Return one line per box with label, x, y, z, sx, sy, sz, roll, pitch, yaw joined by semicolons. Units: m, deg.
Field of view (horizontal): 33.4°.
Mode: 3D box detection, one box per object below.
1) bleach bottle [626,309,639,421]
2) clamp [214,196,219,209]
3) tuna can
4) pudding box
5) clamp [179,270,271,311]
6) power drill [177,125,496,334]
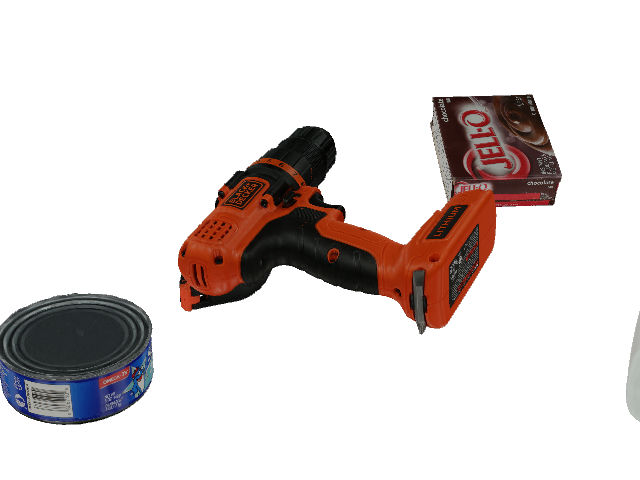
bleach bottle;0.281;0.057;0.759;0.103;0.068;0.250;11;22;19
clamp;-0.019;0.009;1.166;0.210;0.036;0.164;16;19;-6
tuna can;-0.137;0.065;0.598;0.086;0.034;0.086;1;28;-1
pudding box;0.145;-0.076;0.901;0.090;0.039;0.113;-2;42;-5
clamp;-0.074;0.003;0.988;0.171;0.039;0.120;-29;44;-35
power drill;0.021;-0.014;0.734;0.188;0.057;0.184;11;41;26
